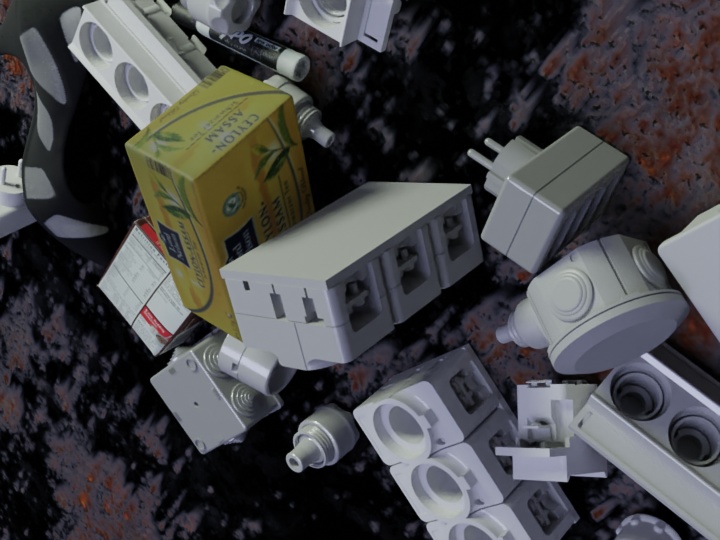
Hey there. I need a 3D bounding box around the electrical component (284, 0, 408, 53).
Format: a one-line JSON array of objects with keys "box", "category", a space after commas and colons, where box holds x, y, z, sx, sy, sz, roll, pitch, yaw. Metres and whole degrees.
[{"box": [-0.006, -0.171, 0.646, 0.081, 0.064, 0.042, 35, 135, 21], "category": "electrical component"}]

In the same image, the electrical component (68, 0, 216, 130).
[{"box": [-0.147, -0.144, 0.790, 0.121, 0.063, 0.078, 48, 137, 7], "category": "electrical component"}]

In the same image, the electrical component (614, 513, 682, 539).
[{"box": [0.183, 0.195, 0.709, 0.048, 0.062, 0.048, 22, 128, 30], "category": "electrical component"}]

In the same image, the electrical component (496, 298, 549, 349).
[{"box": [0.112, 0.035, 0.693, 0.061, 0.035, 0.035, -27, 96, 50], "category": "electrical component"}]

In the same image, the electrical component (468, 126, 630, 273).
[{"box": [0.097, -0.051, 0.615, 0.076, 0.083, 0.047, 37, 134, 19], "category": "electrical component"}]

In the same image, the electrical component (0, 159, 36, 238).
[{"box": [-0.321, -0.069, 0.982, 0.044, 0.077, 0.079, 40, 135, 16], "category": "electrical component"}]

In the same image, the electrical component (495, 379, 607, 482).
[{"box": [0.128, 0.102, 0.693, 0.042, 0.081, 0.063, -9, 80, 44], "category": "electrical component"}]

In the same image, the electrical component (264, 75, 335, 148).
[{"box": [-0.044, -0.106, 0.743, 0.061, 0.035, 0.035, 38, 135, 15], "category": "electrical component"}]

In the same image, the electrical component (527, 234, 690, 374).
[{"box": [0.137, 0.021, 0.599, 0.080, 0.080, 0.051, -52, 51, 46], "category": "electrical component"}]

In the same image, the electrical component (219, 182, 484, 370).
[{"box": [0.000, 0.000, 0.684, 0.089, 0.150, 0.061, 6, 118, 40], "category": "electrical component"}]

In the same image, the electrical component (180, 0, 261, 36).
[{"box": [-0.103, -0.190, 0.736, 0.062, 0.043, 0.043, 32, 133, 25], "category": "electrical component"}]

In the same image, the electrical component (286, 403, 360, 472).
[{"box": [-0.033, 0.139, 0.867, 0.043, 0.062, 0.043, 22, 128, 31], "category": "electrical component"}]

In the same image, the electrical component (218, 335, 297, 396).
[{"box": [-0.079, 0.069, 0.871, 0.047, 0.055, 0.055, 30, 132, 20], "category": "electrical component"}]

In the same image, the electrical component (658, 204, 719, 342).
[{"box": [0.222, -0.002, 0.561, 0.099, 0.048, 0.100, 55, 138, 0], "category": "electrical component"}]

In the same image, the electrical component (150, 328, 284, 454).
[{"box": [-0.128, 0.106, 0.940, 0.099, 0.048, 0.100, 55, 137, -1], "category": "electrical component"}]

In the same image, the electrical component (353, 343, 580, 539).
[{"box": [0.073, 0.142, 0.774, 0.089, 0.062, 0.150, -30, 94, 47], "category": "electrical component"}]

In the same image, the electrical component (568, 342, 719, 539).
[{"box": [0.194, 0.106, 0.637, 0.121, 0.078, 0.063, 39, 163, 17], "category": "electrical component"}]
